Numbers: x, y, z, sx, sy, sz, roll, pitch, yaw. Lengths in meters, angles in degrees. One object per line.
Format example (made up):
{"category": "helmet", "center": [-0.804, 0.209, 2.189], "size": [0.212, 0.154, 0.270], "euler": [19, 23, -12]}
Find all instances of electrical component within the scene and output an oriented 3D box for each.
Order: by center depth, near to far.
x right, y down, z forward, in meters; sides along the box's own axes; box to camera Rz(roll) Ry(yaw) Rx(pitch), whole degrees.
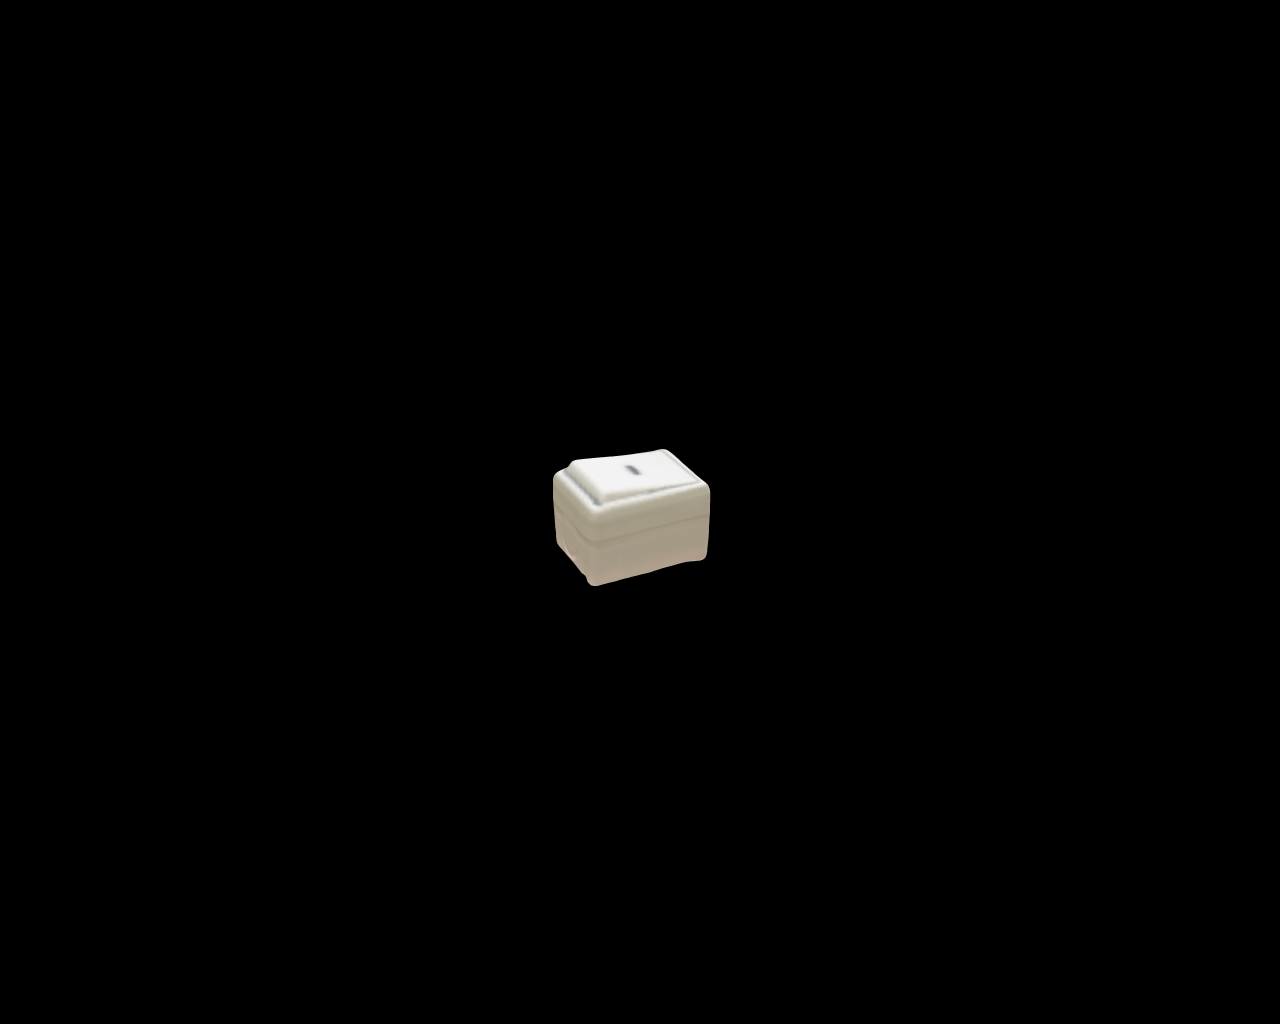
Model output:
{"category": "electrical component", "center": [0.001, -0.003, 0.650], "size": [0.096, 0.061, 0.062], "euler": [-13, 32, -22]}
